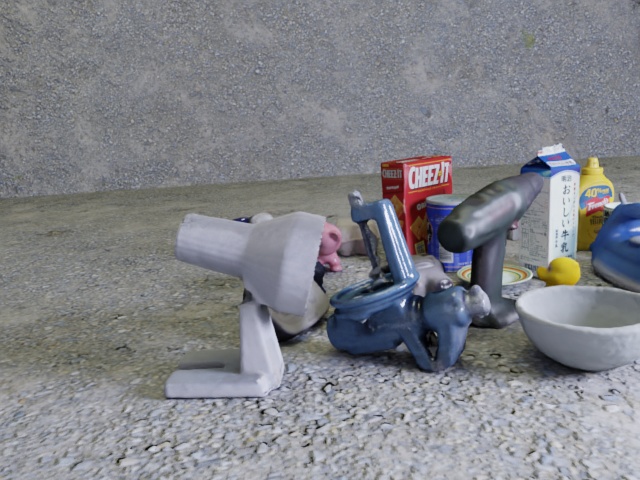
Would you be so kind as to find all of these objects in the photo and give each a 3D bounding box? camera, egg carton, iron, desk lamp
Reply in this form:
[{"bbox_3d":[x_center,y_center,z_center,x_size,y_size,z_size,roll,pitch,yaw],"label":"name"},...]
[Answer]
[{"bbox_3d":[0.115,0.074,0.870,0.137,0.101,0.142,-9,14,-23],"label":"camera"},{"bbox_3d":[0.083,-0.010,1.336,0.107,0.069,0.150,-3,12,1],"label":"egg carton"},{"bbox_3d":[0.546,0.007,0.953,0.118,0.141,0.258,-3,12,4],"label":"iron"},{"bbox_3d":[-0.087,0.071,0.680,0.203,0.214,0.118,-3,13,4],"label":"desk lamp"}]

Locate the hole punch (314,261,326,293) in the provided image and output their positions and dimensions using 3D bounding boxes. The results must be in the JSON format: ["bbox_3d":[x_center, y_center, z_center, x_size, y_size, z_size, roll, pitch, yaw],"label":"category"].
[{"bbox_3d":[-0.041,0.051,1.044,0.101,0.091,0.108,-6,13,-10],"label":"hole punch"}]

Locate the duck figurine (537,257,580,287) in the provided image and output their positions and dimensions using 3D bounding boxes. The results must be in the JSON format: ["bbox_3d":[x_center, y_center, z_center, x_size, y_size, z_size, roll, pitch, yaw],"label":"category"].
[{"bbox_3d":[0.367,0.069,0.852,0.078,0.086,0.104,-14,16,-39],"label":"duck figurine"}]

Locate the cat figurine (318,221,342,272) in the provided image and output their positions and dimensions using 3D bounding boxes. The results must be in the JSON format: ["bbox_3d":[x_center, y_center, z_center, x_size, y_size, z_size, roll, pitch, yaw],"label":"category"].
[{"bbox_3d":[0.011,0.004,1.178,0.067,0.118,0.127,-5,13,-5],"label":"cat figurine"}]

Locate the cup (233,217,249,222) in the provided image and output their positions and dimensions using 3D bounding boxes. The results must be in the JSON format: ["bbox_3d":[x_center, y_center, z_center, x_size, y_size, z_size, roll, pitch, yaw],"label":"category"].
[{"bbox_3d":[-0.148,0.000,1.298,0.117,0.095,0.092,6,16,37],"label":"cup"}]

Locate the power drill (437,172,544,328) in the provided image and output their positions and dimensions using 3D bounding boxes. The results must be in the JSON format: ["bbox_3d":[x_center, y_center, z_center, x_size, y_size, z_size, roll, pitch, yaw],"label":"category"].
[{"bbox_3d":[0.262,0.013,0.850,0.230,0.208,0.075,-15,17,-41],"label":"power drill"}]

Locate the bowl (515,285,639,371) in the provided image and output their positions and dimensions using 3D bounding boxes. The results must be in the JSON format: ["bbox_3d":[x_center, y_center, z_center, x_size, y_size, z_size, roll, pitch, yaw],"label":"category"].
[{"bbox_3d":[0.323,0.112,0.694,0.167,0.075,0.167,-4,12,1],"label":"bowl"}]

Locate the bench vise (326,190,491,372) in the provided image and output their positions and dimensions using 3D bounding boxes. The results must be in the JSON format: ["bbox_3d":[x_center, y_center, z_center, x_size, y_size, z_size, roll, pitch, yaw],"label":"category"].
[{"bbox_3d":[0.105,0.045,0.728,0.207,0.220,0.121,-2,13,10],"label":"bench vise"}]

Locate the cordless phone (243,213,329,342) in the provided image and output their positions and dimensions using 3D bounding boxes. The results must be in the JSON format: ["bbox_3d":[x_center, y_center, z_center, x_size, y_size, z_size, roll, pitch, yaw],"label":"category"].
[{"bbox_3d":[-0.054,0.045,0.855,0.094,0.185,0.148,2,14,25],"label":"cordless phone"}]
